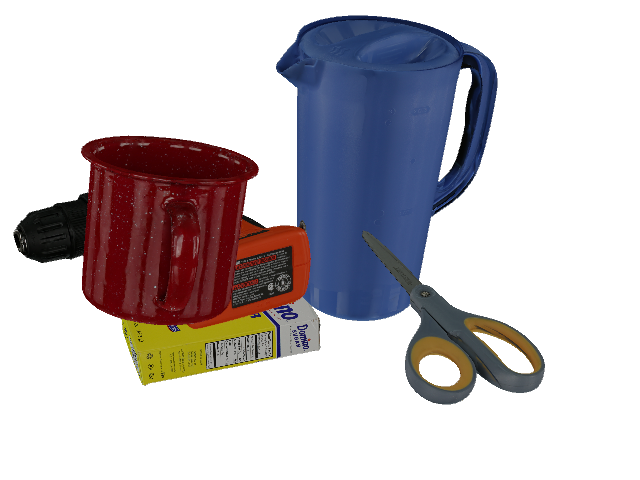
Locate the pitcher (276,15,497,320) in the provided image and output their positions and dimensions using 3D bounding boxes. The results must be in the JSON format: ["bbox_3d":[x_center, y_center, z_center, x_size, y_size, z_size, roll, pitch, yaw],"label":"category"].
[{"bbox_3d":[0.050,-0.059,0.901,0.149,0.243,0.144,16,32,21],"label":"pitcher"}]

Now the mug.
[{"bbox_3d":[-0.080,-0.002,0.561,0.093,0.081,0.117,2,18,-20],"label":"mug"}]

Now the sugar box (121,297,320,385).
[{"bbox_3d":[-0.097,0.082,1.029,0.176,0.048,0.093,-12,33,-16],"label":"sugar box"}]

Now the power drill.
[{"bbox_3d":[-0.110,0.001,0.780,0.184,0.057,0.188,-17,28,-30],"label":"power drill"}]

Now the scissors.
[{"bbox_3d":[0.062,0.051,0.728,0.096,0.016,0.202,-24,40,-32],"label":"scissors"}]
